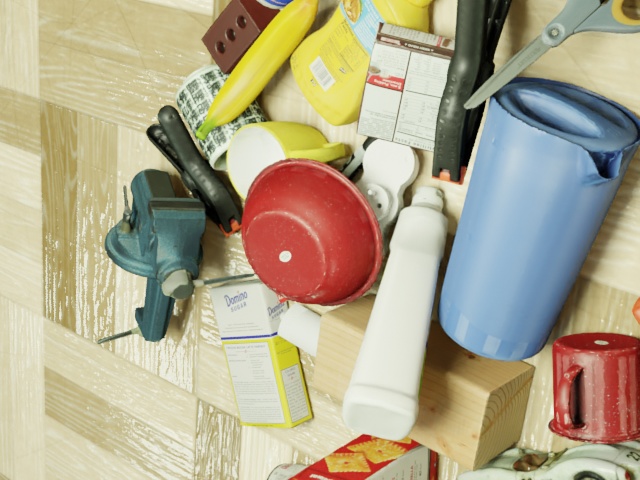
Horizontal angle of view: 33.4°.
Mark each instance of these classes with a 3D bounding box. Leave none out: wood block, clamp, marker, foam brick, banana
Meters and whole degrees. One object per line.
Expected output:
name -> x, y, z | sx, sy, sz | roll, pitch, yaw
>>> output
wood block -> 0.102, 0.140, 1.098 | 0.206, 0.090, 0.090 | 23, 117, 35
clamp -> 0.136, -0.154, 0.936 | 0.036, 0.164, 0.210 | 16, 115, 17
marker -> 0.034, -0.077, 1.141 | 0.020, 0.020, 0.121 | 55, 131, 15
clamp -> -0.146, -0.083, 1.252 | 0.171, 0.039, 0.120 | 51, 169, 3
foam brick -> -0.081, -0.228, 1.174 | 0.078, 0.051, 0.053 | -43, 75, 40
banana -> -0.060, -0.183, 1.114 | 0.037, 0.069, 0.198 | 32, 117, -18

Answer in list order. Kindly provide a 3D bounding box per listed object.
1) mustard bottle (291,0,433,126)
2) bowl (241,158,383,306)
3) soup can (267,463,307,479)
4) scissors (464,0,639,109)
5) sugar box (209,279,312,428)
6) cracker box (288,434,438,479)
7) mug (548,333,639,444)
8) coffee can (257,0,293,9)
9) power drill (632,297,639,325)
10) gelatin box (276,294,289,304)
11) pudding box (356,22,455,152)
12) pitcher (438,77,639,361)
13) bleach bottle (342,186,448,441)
mustard bottle -> 0.053, -0.205, 1.059 | 0.192, 0.058, 0.096 | -43, 70, 40
bowl -> -0.021, 0.004, 1.051 | 0.162, 0.055, 0.162 | 15, 121, 26
soup can -> -0.008, 0.302, 1.259 | 0.102, 0.068, 0.068 | -2, 102, 42
scissors -> 0.214, -0.166, 0.884 | 0.096, 0.016, 0.201 | 34, 86, 8
sugar box -> -0.071, 0.135, 1.280 | 0.094, 0.048, 0.176 | -7, 95, 43
cracker box -> 0.039, 0.300, 1.117 | 0.072, 0.213, 0.164 | 12, 110, 38
mug -> 0.244, 0.133, 0.958 | 0.093, 0.117, 0.081 | 4, 101, 44
coffee can -> -0.006, -0.299, 1.052 | 0.141, 0.102, 0.103 | -14, 93, 42
power drill -> 0.352, 0.036, 0.870 | 0.188, 0.057, 0.184 | -41, 76, 41
gelatin box -> -0.025, 0.023, 1.214 | 0.089, 0.030, 0.073 | -28, 84, 42
pudding box -> 0.087, -0.144, 1.022 | 0.090, 0.039, 0.113 | 14, 133, 5
pitcher -> 0.183, -0.020, 0.966 | 0.145, 0.149, 0.243 | 24, 122, 17
bleach bottle -> 0.081, 0.057, 1.019 | 0.068, 0.250, 0.102 | 13, 154, 4
